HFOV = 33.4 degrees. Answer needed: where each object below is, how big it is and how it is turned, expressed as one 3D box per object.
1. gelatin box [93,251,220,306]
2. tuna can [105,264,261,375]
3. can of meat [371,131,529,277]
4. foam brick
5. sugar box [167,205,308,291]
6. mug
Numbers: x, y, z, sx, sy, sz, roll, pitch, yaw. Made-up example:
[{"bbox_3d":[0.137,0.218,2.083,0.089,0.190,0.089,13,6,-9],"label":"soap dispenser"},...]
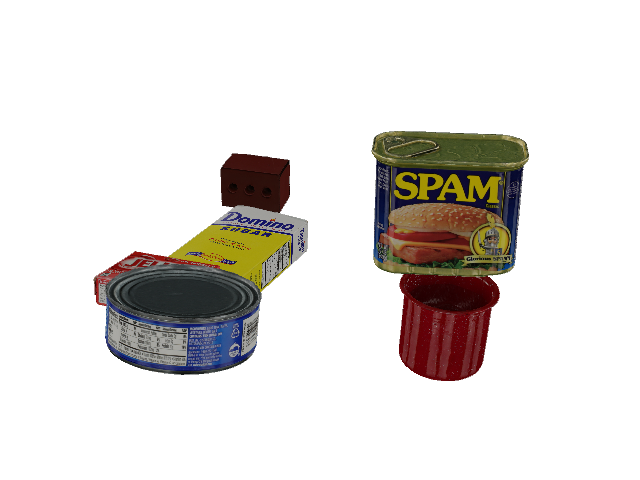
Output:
[{"bbox_3d":[-0.144,0.038,0.946,0.089,0.030,0.073,10,20,18],"label":"gelatin box"},{"bbox_3d":[-0.076,0.043,0.593,0.086,0.034,0.086,5,17,-2],"label":"tuna can"},{"bbox_3d":[0.085,-0.024,0.718,0.102,0.084,0.057,3,25,5],"label":"can of meat"},{"bbox_3d":[-0.081,-0.072,1.325,0.078,0.053,0.051,7,28,12],"label":"foam brick"},{"bbox_3d":[-0.091,0.018,1.135,0.093,0.048,0.176,13,31,21],"label":"sugar box"},{"bbox_3d":[0.115,0.073,1.017,0.093,0.081,0.117,-2,28,-11],"label":"mug"}]
